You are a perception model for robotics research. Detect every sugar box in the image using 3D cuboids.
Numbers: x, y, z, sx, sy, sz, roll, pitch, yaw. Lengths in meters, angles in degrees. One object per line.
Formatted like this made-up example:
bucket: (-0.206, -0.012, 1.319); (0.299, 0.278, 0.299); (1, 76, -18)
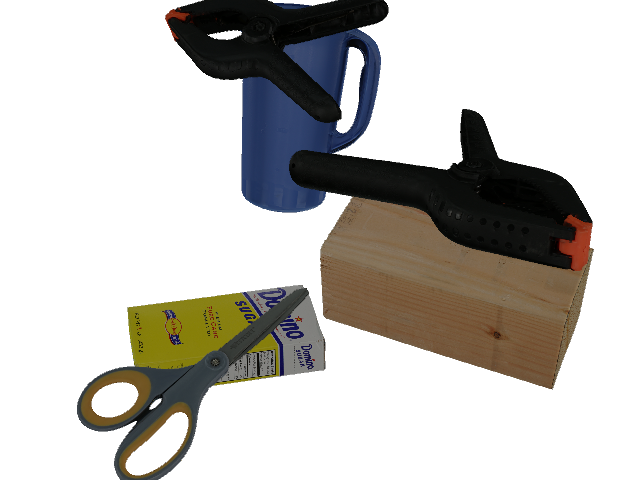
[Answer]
sugar box: (-0.090, 0.092, 1.012); (0.176, 0.048, 0.093); (-10, 35, -10)

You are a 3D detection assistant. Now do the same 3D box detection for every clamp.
clamp: (0.087, -0.033, 0.693); (0.164, 0.036, 0.210); (-14, 30, -22)
clamp: (-0.034, -0.160, 0.825); (0.172, 0.120, 0.039); (23, -32, 20)

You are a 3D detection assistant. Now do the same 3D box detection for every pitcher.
pitcher: (-0.026, -0.160, 1.306); (0.144, 0.243, 0.149); (-7, 27, -25)

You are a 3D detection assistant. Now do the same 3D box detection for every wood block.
wood block: (0.112, 0.038, 0.902); (0.206, 0.091, 0.090); (17, 48, 18)

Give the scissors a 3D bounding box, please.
scissors: (-0.098, 0.088, 0.784); (0.096, 0.201, 0.016); (28, -32, 11)
